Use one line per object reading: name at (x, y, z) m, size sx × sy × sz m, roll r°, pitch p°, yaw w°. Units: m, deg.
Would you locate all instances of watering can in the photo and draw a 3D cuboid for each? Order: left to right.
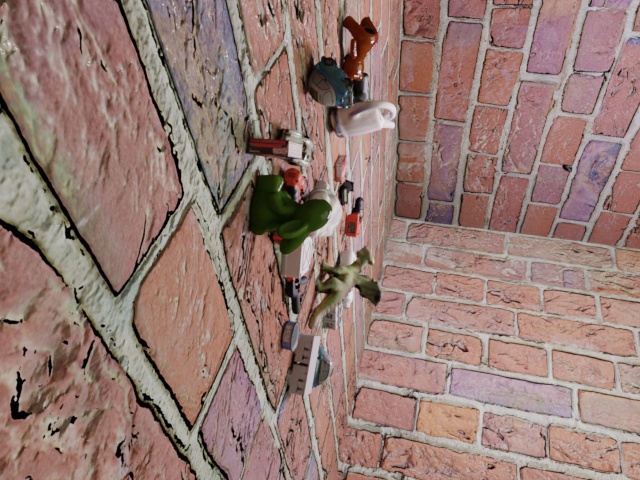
watering can at (0.155, -0.411, 1.781) m, size 0.347 × 0.224 × 0.104 m, roll 7°, pitch 73°, yaw -78°

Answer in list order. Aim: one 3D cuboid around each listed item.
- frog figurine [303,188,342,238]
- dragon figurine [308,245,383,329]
frog figurine at (0.004, -0.073, 1.447) m, size 0.161 × 0.123 × 0.136 m, roll -98°, pitch -175°, yaw -75°
dragon figurine at (0.111, 0.179, 1.894) m, size 0.119 × 0.243 × 0.420 m, roll 91°, pitch 12°, yaw -48°
